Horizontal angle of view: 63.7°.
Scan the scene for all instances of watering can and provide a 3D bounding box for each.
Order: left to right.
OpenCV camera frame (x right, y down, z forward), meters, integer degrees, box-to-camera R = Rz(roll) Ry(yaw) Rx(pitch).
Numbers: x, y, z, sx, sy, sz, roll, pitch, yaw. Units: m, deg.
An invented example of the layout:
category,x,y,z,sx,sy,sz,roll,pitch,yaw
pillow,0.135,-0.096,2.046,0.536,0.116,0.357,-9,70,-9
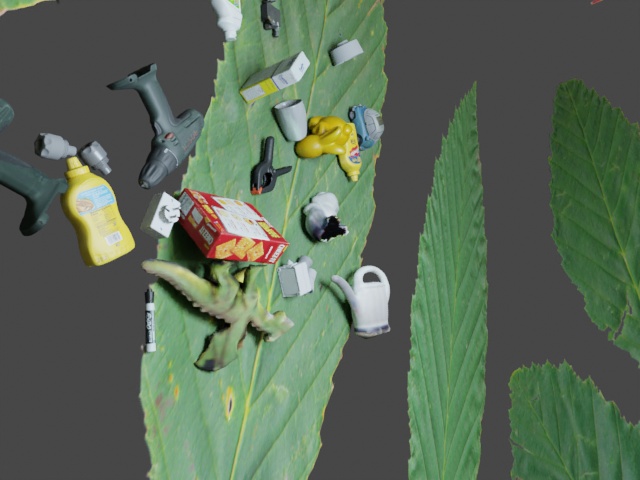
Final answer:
category,x,y,z,sx,sy,sz,roll,pitch,yaw
watering can,0.132,0.194,1.595,0.348,0.103,0.225,2,81,-56

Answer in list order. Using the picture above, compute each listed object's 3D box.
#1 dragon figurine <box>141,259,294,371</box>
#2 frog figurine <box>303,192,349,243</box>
category,x,y,z,sx,sy,sz,roll,pitch,yaw
dragon figurine,-0.214,0.165,1.123,0.409,0.122,0.244,7,85,-46
frog figurine,0.005,-0.076,1.511,0.136,0.121,0.163,21,29,-43
